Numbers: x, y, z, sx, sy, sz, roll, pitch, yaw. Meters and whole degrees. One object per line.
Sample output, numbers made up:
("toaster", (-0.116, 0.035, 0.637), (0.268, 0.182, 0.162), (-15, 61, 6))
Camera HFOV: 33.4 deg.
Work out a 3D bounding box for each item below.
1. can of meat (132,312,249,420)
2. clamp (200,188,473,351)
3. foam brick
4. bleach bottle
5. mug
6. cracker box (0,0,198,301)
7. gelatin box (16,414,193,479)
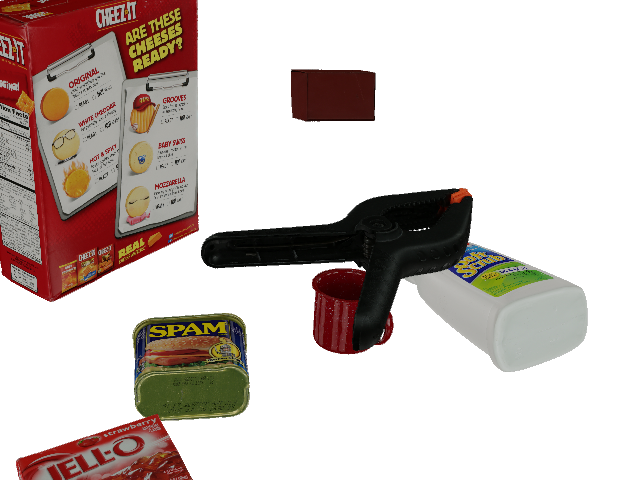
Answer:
("can of meat", (-0.112, 0.110, 0.927), (0.102, 0.057, 0.084), (-3, 28, -6))
("clamp", (0.030, 0.002, 0.771), (0.165, 0.036, 0.209), (23, 35, 34))
("foam brick", (0.013, -0.152, 1.115), (0.078, 0.051, 0.053), (-2, 13, -19))
("bleach bottle", (0.137, 0.042, 1.013), (0.102, 0.068, 0.251), (-15, 21, -22))
("mug", (0.043, 0.095, 1.357), (0.117, 0.081, 0.093), (20, 29, 31))
("cracker box", (-0.171, -0.084, 0.814), (0.072, 0.214, 0.163), (21, 32, 32))
("gelatin box", (-0.123, 0.141, 0.613), (0.089, 0.030, 0.073), (-15, 27, -19))
